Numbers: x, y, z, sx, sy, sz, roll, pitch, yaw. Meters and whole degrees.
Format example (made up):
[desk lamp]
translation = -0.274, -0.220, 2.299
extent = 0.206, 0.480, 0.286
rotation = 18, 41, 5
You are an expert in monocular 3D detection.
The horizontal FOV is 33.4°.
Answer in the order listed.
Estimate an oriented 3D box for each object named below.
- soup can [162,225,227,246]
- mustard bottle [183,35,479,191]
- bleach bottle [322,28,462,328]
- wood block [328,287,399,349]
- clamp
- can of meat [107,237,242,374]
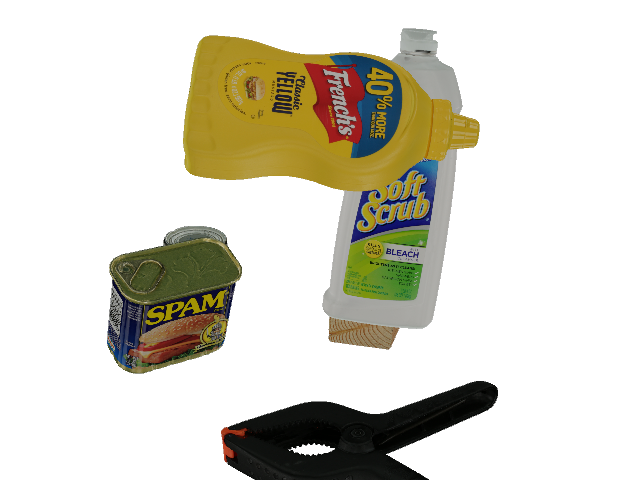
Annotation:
[soup can]
translation = -0.133, 0.043, 1.131
extent = 0.068, 0.102, 0.068
rotation = 2, 24, -1
[mustard bottle]
translation = 0.009, -0.080, 0.707
extent = 0.191, 0.096, 0.058
rotation = 6, -28, -2
[bleach bottle]
translation = 0.063, -0.054, 0.914
extent = 0.102, 0.251, 0.068
rotation = 7, 16, 8
[wood block]
translation = 0.080, 0.070, 1.547
extent = 0.091, 0.090, 0.206
rotation = 6, 21, 13
[clamp]
translation = 0.034, 0.149, 0.780
extent = 0.210, 0.036, 0.164
rotation = 5, 29, 14
[can of meat]
translation = -0.120, 0.053, 0.859
extent = 0.101, 0.084, 0.057
rotation = -13, 46, -30
